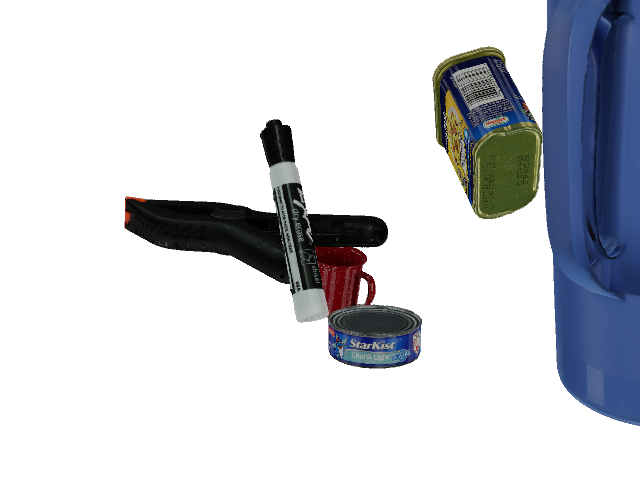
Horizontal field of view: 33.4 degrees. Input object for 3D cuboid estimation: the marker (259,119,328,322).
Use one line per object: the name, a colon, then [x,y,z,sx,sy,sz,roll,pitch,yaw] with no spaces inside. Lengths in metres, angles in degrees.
marker: [-0.016,-0.013,0.620,0.020,0.121,0.020,-11,-14,-3]

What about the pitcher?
pitcher: [0.169,-0.030,0.527,0.149,0.243,0.145,-4,21,-1]

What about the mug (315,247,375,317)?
mug: [0.025,0.060,1.498,0.117,0.081,0.093,17,23,27]

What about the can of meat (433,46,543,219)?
can of meat: [0.126,-0.078,0.801,0.057,0.084,0.102,-16,-37,-3]

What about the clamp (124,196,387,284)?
clamp: [-0.068,-0.005,0.828,0.210,0.036,0.164,8,13,18]

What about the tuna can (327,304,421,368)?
tuna can: [0.049,0.087,0.975,0.086,0.034,0.086,0,14,0]
